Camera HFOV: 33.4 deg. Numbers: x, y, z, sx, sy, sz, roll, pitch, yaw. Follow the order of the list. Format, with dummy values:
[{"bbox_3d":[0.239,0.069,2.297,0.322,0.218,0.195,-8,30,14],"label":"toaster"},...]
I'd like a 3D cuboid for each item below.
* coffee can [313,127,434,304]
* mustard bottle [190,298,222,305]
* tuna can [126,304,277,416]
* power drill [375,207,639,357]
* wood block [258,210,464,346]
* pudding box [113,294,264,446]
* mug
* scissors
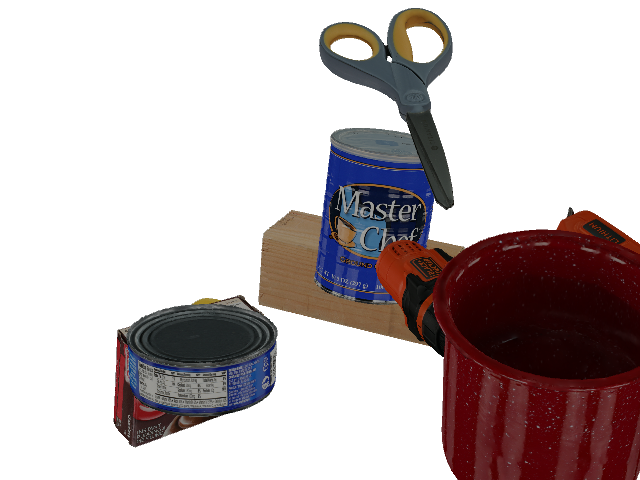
[{"bbox_3d":[0.052,-0.024,0.987,0.103,0.140,0.103,6,18,-2],"label":"coffee can"},{"bbox_3d":[-0.125,0.113,1.102,0.058,0.096,0.191,10,24,26],"label":"mustard bottle"},{"bbox_3d":[-0.067,0.068,0.612,0.086,0.034,0.086,1,18,0],"label":"tuna can"},{"bbox_3d":[0.155,0.037,0.810,0.187,0.057,0.185,-10,28,-16],"label":"power drill"},{"bbox_3d":[0.044,0.040,1.186,0.206,0.091,0.090,13,24,17],"label":"wood block"},{"bbox_3d":[-0.102,0.098,0.820,0.113,0.090,0.039,-17,40,-36],"label":"pudding box"},{"bbox_3d":[0.101,0.056,0.416,0.117,0.081,0.093,8,37,13],"label":"mug"},{"bbox_3d":[0.039,-0.087,0.652,0.096,0.016,0.201,4,42,8],"label":"scissors"}]
